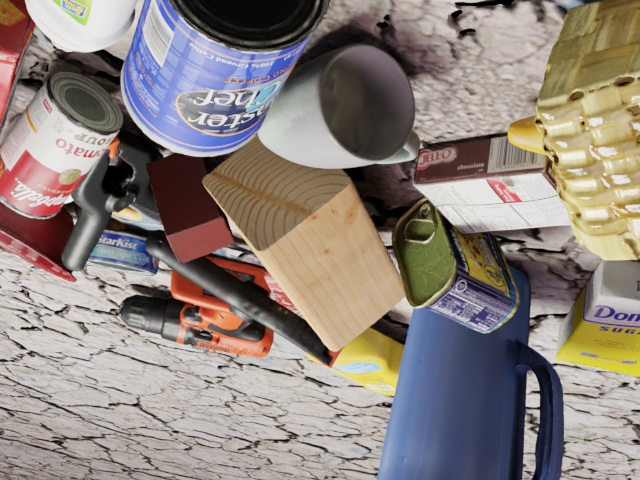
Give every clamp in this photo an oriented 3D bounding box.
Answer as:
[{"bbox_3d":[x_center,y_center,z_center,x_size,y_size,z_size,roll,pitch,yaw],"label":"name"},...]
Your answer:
[{"bbox_3d":[-0.073,0.054,1.009,0.210,0.036,0.164,31,175,9],"label":"clamp"},{"bbox_3d":[-0.187,-0.036,0.935,0.039,0.120,0.171,44,163,25],"label":"clamp"}]

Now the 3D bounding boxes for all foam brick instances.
[{"bbox_3d":[-0.110,-0.031,0.909,0.051,0.078,0.053,-19,154,-2],"label":"foam brick"}]

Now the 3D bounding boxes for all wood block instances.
[{"bbox_3d":[-0.006,0.002,0.895,0.091,0.090,0.206,49,176,31],"label":"wood block"}]

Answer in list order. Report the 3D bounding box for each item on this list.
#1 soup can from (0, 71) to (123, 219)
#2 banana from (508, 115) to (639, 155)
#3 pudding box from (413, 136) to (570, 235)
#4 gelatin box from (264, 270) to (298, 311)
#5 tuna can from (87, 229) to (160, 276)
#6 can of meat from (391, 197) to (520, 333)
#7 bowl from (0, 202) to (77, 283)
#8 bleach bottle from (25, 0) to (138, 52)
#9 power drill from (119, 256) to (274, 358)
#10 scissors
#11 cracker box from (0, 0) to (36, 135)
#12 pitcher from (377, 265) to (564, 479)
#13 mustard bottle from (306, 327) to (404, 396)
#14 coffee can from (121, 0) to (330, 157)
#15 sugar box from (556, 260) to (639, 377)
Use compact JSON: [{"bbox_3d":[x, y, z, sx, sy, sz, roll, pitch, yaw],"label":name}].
[{"bbox_3d":[-0.209,-0.075,0.843,0.068,0.068,0.102,27,123,-29],"label":"soup can"},{"bbox_3d":[0.231,-0.053,0.758,0.197,0.037,0.070,24,133,-17],"label":"banana"},{"bbox_3d":[0.142,-0.042,0.835,0.114,0.039,0.090,-3,153,35],"label":"pudding box"},{"bbox_3d":[-0.013,0.048,1.109,0.073,0.030,0.089,6,156,12],"label":"gelatin box"},{"bbox_3d":[-0.205,0.012,1.089,0.086,0.034,0.086,10,172,1],"label":"tuna can"},{"bbox_3d":[0.116,0.023,0.913,0.083,0.102,0.058,24,126,-32],"label":"can of meat"},{"bbox_3d":[-0.291,-0.022,1.021,0.162,0.055,0.162,28,168,6],"label":"bowl"},{"bbox_3d":[-0.146,-0.182,0.626,0.102,0.068,0.251,42,158,-2],"label":"bleach bottle"},{"bbox_3d":[-0.133,0.074,1.192,0.184,0.057,0.188,12,158,-6],"label":"power drill"},{"bbox_3d":[-0.159,-0.010,1.069,0.201,0.016,0.096,26,154,-28],"label":"scissors"},{"bbox_3d":[-0.307,-0.138,0.791,0.164,0.072,0.214,19,154,-17],"label":"cracker box"},{"bbox_3d":[0.139,0.140,0.982,0.149,0.242,0.145,12,156,0],"label":"pitcher"},{"bbox_3d":[0.040,0.125,1.197,0.096,0.058,0.191,-1,159,37],"label":"mustard bottle"},{"bbox_3d":[-0.063,-0.127,0.666,0.102,0.102,0.140,17,155,-12],"label":"coffee can"},{"bbox_3d":[0.290,0.077,1.015,0.093,0.048,0.176,10,157,4],"label":"sugar box"}]
